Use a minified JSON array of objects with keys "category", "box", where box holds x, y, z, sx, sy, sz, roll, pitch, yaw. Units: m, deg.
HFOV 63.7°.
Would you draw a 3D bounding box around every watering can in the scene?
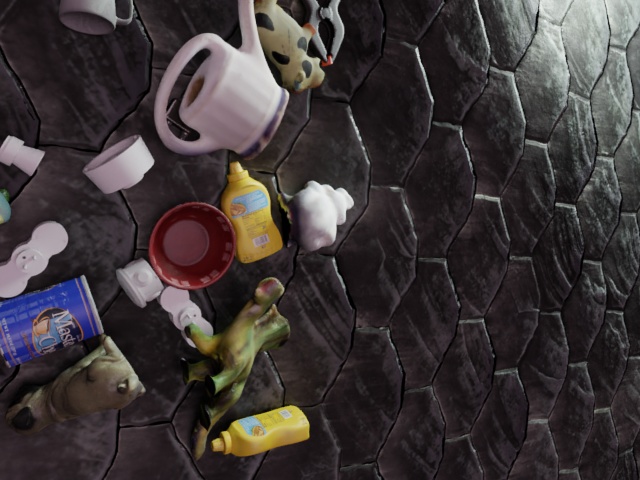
[{"category":"watering can","box":[-0.144,-0.290,0.916,0.222,0.105,0.347,30,93,-40]}]

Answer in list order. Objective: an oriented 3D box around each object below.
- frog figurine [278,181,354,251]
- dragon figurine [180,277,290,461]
[{"category":"frog figurine","box":[0.003,-0.053,1.054,0.160,0.121,0.138,-13,83,-16]},{"category":"dragon figurine","box":[-0.142,0.234,0.992,0.245,0.124,0.401,-22,137,-41]}]
